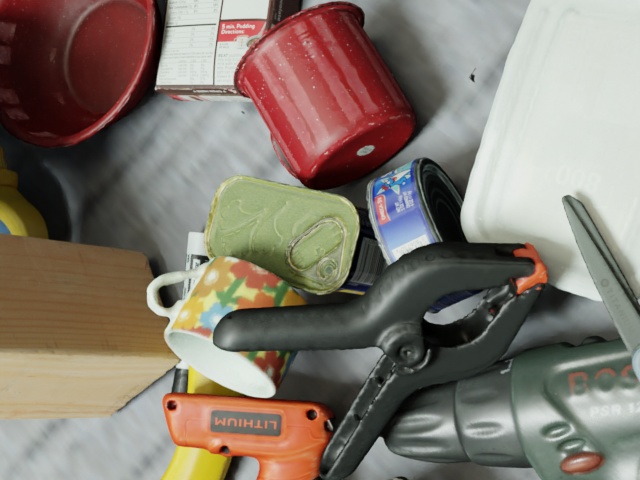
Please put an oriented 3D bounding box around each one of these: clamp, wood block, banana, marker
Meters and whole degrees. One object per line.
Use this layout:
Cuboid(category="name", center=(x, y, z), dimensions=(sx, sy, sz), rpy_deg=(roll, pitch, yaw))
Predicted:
Cuboid(category="clamp", center=(0.043, 0.060, 0.562), dimensions=(0.171, 0.120, 0.039), rpy_deg=(-21, 33, 9))
Cuboid(category="wood block", center=(-0.203, 0.055, 0.673), dimensions=(0.090, 0.205, 0.091), rpy_deg=(-39, 60, 30))
Cuboid(category="banana", center=(-0.087, 0.128, 0.693), dimensions=(0.198, 0.069, 0.037), rpy_deg=(-67, 18, -1))
Cuboid(category="marker", center=(-0.086, 0.055, 0.724), dimensions=(0.020, 0.020, 0.121), rpy_deg=(4, 85, 30))

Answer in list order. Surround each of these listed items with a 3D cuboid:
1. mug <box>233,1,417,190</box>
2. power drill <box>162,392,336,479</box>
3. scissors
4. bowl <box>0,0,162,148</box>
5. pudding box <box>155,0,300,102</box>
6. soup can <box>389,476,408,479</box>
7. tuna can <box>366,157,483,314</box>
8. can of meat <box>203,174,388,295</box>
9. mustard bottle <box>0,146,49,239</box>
Cuboid(category="mug", center=(0.001, -0.078, 0.661), dimensions=(0.081, 0.093, 0.117), rpy_deg=(60, 143, 16))
Cuboid(category="power drill", center=(-0.062, 0.187, 0.639), dimensions=(0.184, 0.057, 0.187), rpy_deg=(3, 84, -1))
Cuboid(category="scissors", center=(0.179, 0.063, 0.503), dimensions=(0.096, 0.016, 0.202), rpy_deg=(-14, 72, 22))
Cuboid(category="bowl", center=(-0.170, -0.141, 0.776), dimensions=(0.162, 0.055, 0.162), rpy_deg=(-4, 81, 29))
Cuboid(category="pudding box", center=(-0.062, -0.152, 0.727), dimensions=(0.090, 0.039, 0.113), rpy_deg=(5, 84, 30))
Cuboid(category="soup can", center=(0.011, 0.178, 0.578), dimensions=(0.102, 0.068, 0.068), rpy_deg=(-19, 70, -14))
Cuboid(category="tuna can", center=(0.063, -0.003, 0.610), dimensions=(0.034, 0.086, 0.086), rpy_deg=(-26, 71, 22))
Cuboid(category="can of meat", center=(-0.004, 0.001, 0.648), dimensions=(0.102, 0.083, 0.057), rpy_deg=(13, 90, 30))
Cuboid(category="mustard bottle", center=(-0.247, 0.023, 0.797), dimensions=(0.096, 0.058, 0.191), rpy_deg=(-6, 80, 26))
